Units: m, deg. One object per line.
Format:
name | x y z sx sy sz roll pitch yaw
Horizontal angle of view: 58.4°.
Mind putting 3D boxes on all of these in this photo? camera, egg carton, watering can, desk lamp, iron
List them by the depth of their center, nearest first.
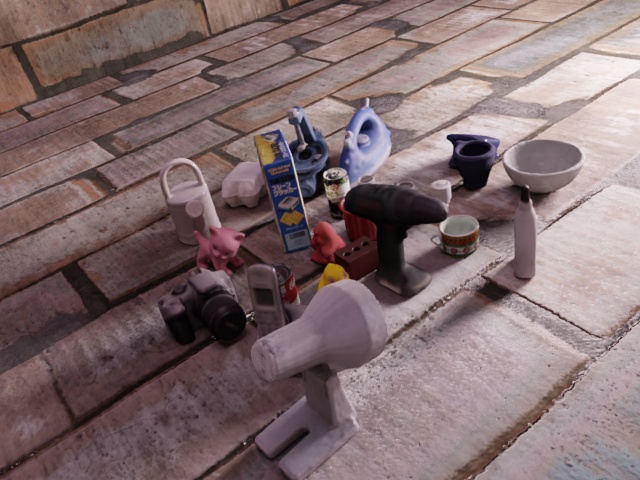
desk lamp | -0.004 0.182 0.778 0.204 0.214 0.117 -34 39 -29
camera | -0.204 0.123 1.030 0.143 0.101 0.136 -28 37 -22
watering can | -0.292 -0.091 1.287 0.172 0.194 0.101 22 47 40
iron | 0.096 -0.245 1.431 0.118 0.142 0.258 3 37 22
egg carton | -0.178 -0.143 1.437 0.107 0.069 0.150 3 37 22

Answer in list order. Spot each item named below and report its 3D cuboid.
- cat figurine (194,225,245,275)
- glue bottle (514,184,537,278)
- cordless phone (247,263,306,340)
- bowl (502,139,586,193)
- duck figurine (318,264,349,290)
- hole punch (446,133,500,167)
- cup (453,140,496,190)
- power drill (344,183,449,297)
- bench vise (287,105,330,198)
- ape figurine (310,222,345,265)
cat figurine | -0.210 0.011 1.180 0.127 0.118 0.067 13 42 33
glue bottle | 0.355 -0.021 0.992 0.037 0.173 0.078 -2 35 16
cordless phone | -0.042 0.120 0.905 0.147 0.185 0.094 0 36 18
bowl | 0.476 -0.149 1.227 0.167 0.075 0.167 -9 34 6
duck figurine | 0.029 0.080 1.030 0.077 0.086 0.104 -22 35 -14
hole punch | 0.363 -0.226 1.363 0.108 0.091 0.101 16 43 36
cup | 0.337 -0.168 1.282 0.092 0.095 0.117 -22 35 -14
power drill | 0.140 -0.008 1.011 0.076 0.209 0.228 -34 39 -28
bench vise | -0.044 -0.240 1.399 0.121 0.220 0.207 -12 34 1
ape figurine | 0.010 0.004 1.141 0.076 0.092 0.077 -11 34 2
